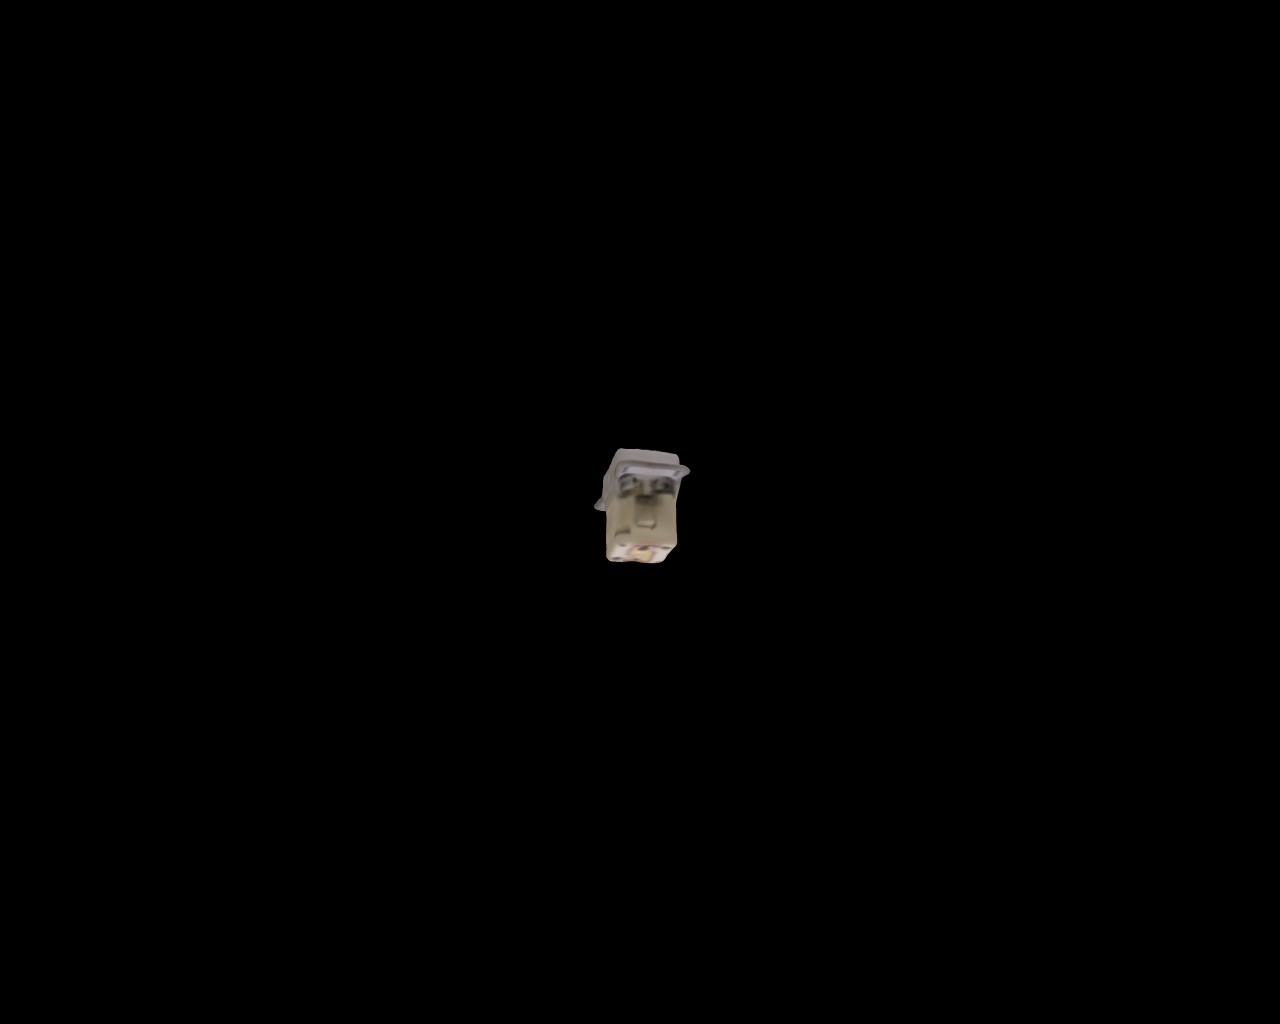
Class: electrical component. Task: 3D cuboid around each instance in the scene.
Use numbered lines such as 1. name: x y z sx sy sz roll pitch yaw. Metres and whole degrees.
1. electrical component: 0.001 -0.003 0.650 0.042 0.064 0.081 4 -20 -11
